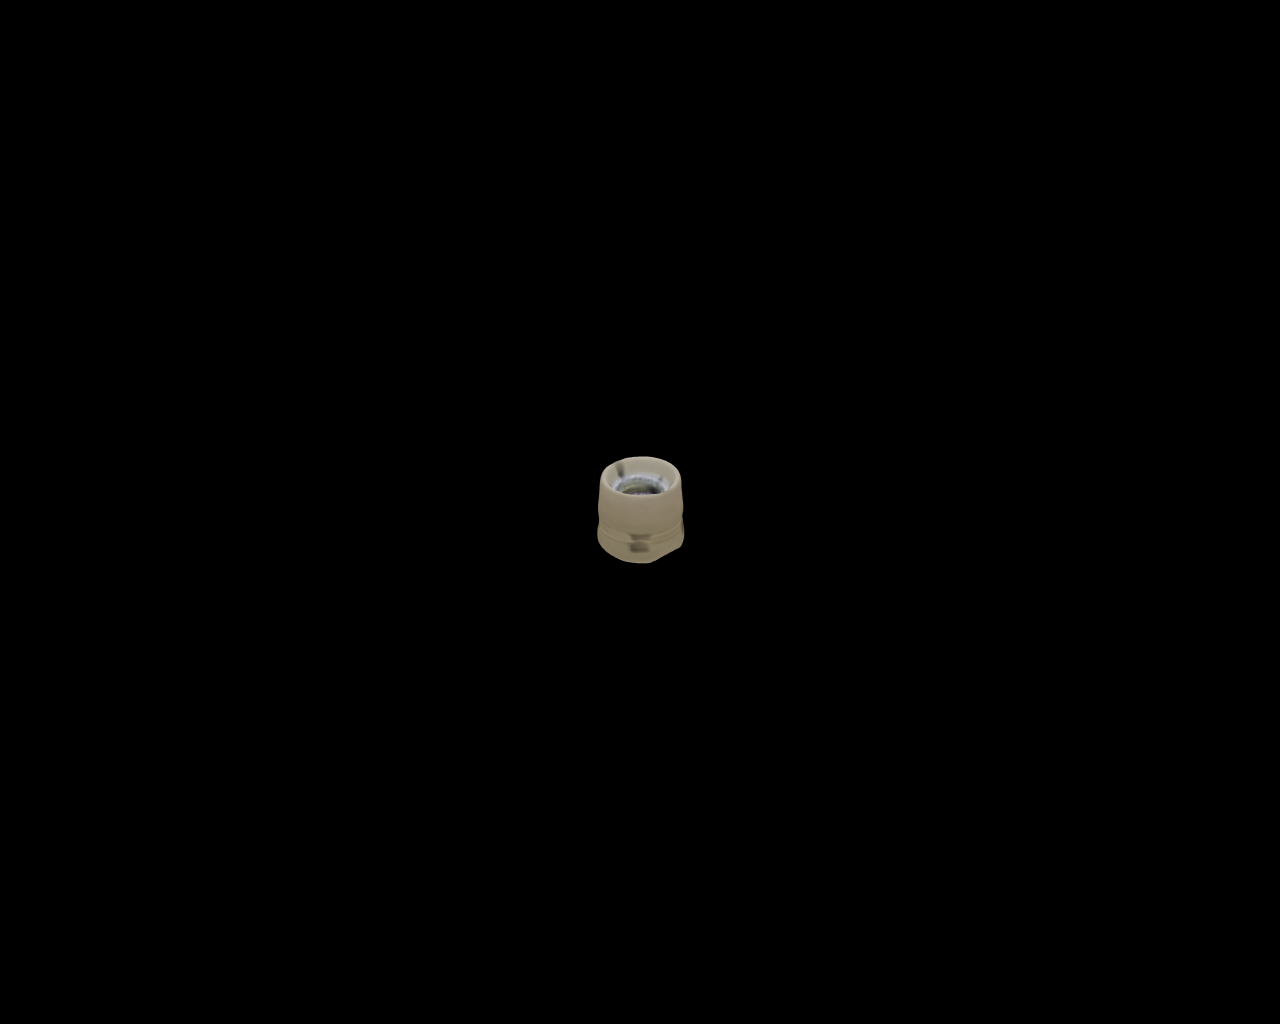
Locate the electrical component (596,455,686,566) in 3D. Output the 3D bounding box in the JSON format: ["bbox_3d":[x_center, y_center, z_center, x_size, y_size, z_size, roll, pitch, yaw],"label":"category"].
[{"bbox_3d":[0.001,-0.003,0.650,0.055,0.047,0.055,0,34,0],"label":"electrical component"}]
